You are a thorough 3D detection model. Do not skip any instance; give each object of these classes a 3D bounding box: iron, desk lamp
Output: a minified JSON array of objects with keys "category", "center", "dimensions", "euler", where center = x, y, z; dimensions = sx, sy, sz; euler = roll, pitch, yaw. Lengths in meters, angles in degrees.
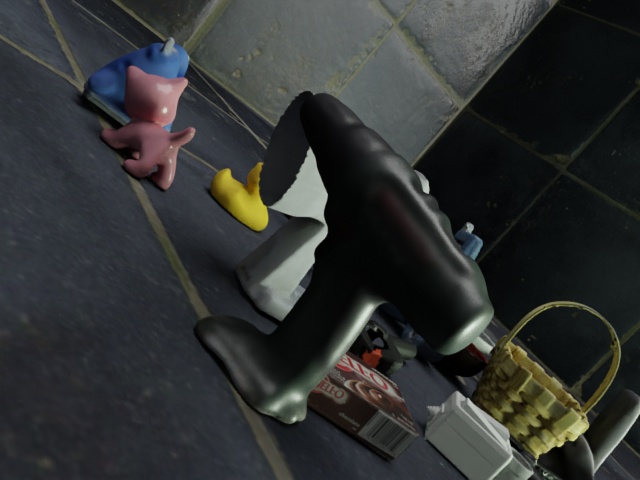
[{"category":"iron","center":[-0.239,-0.232,0.842],"dimensions":[0.119,0.141,0.258],"euler":[39,9,-13]},{"category":"desk lamp","center":[0.003,-0.020,0.610],"dimensions":[0.204,0.213,0.117],"euler":[36,10,-30]}]

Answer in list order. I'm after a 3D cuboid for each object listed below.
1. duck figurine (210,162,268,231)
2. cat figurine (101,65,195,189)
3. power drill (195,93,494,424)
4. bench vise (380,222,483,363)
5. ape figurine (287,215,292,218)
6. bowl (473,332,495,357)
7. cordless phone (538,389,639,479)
[{"category":"duck figurine","center":[-0.101,-0.076,0.844],"dimensions":[0.105,0.086,0.077],"euler":[40,9,-6]},{"category":"cat figurine","center":[-0.196,-0.145,0.682],"dimensions":[0.127,0.117,0.067],"euler":[46,10,26]},{"category":"power drill","center":[0.006,0.022,0.442],"dimensions":[0.229,0.208,0.076],"euler":[45,10,24]},{"category":"bench vise","center":[0.216,0.085,0.961],"dimensions":[0.122,0.219,0.206],"euler":[30,14,-49]},{"category":"ape figurine","center":[-0.027,-0.077,1.127],"dimensions":[0.078,0.092,0.076],"euler":[33,12,-41]},{"category":"bowl","center":[0.270,0.188,1.155],"dimensions":[0.168,0.074,0.167],"euler":[40,9,-7]},{"category":"cordless phone","center":[0.431,0.304,0.927],"dimensions":[0.094,0.185,0.147],"euler":[39,9,-9]}]
